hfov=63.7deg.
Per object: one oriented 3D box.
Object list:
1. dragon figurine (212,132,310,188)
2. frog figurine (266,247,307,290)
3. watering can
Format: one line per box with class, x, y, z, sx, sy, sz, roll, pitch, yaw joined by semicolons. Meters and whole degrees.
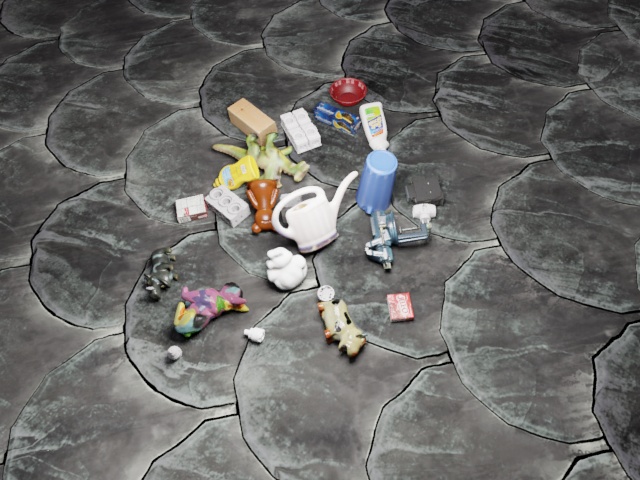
dragon figurine;-0.235;-0.285;2.007;0.410;0.120;0.248;-3;64;11
frog figurine;-0.111;0.089;1.705;0.138;0.156;0.125;-16;59;-8
watering can;0.005;-0.090;1.788;0.349;0.221;0.105;-24;20;-13
